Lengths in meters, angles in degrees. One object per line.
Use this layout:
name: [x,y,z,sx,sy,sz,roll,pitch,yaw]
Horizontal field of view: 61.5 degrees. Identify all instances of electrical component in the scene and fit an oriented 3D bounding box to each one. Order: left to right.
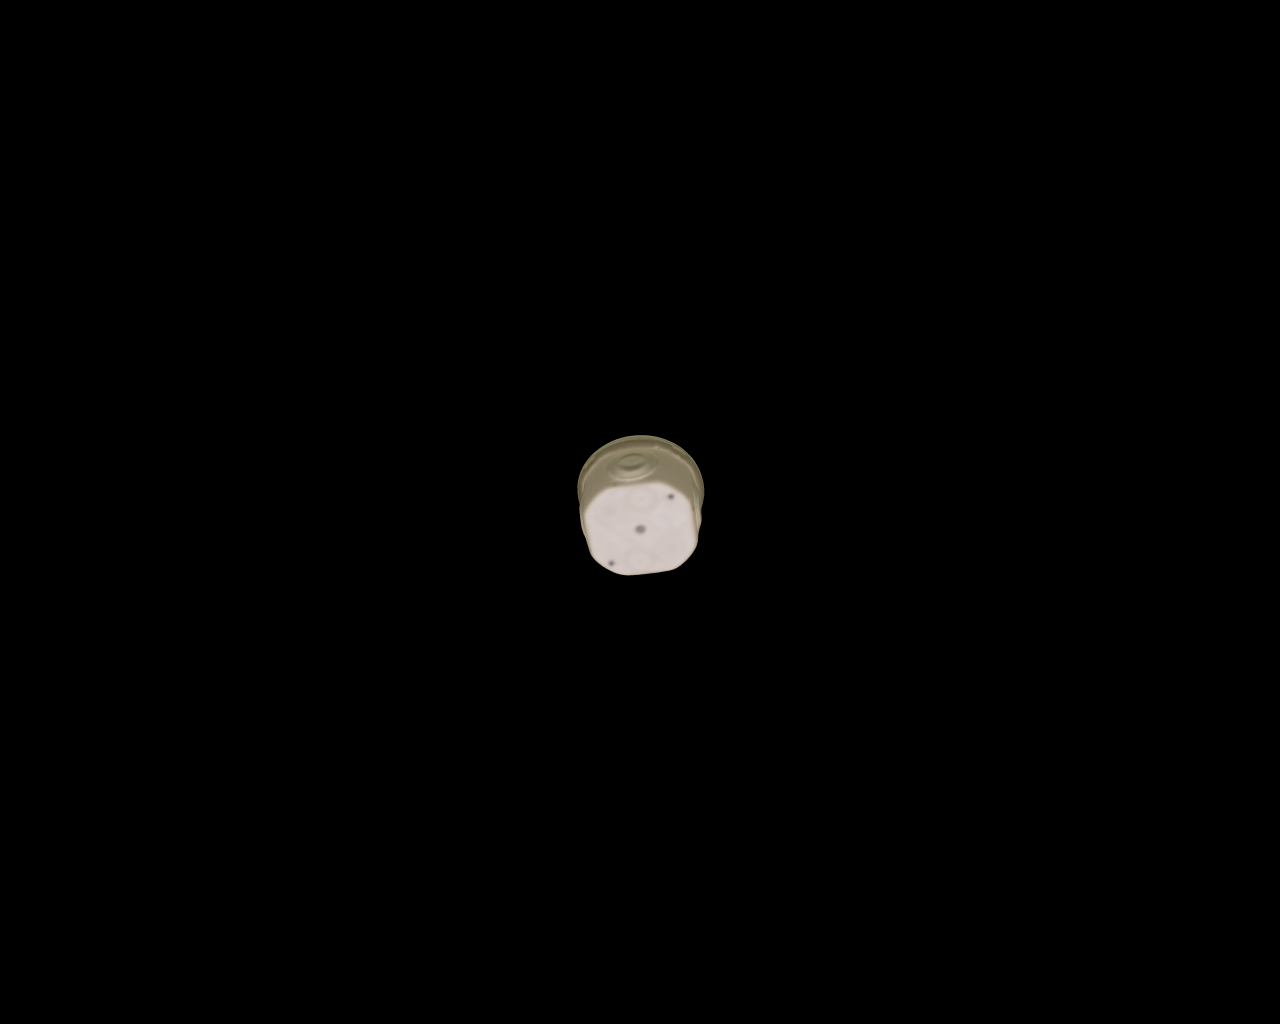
electrical component: [0.001,-0.003,0.650,0.080,0.080,0.051,0,32,0]
